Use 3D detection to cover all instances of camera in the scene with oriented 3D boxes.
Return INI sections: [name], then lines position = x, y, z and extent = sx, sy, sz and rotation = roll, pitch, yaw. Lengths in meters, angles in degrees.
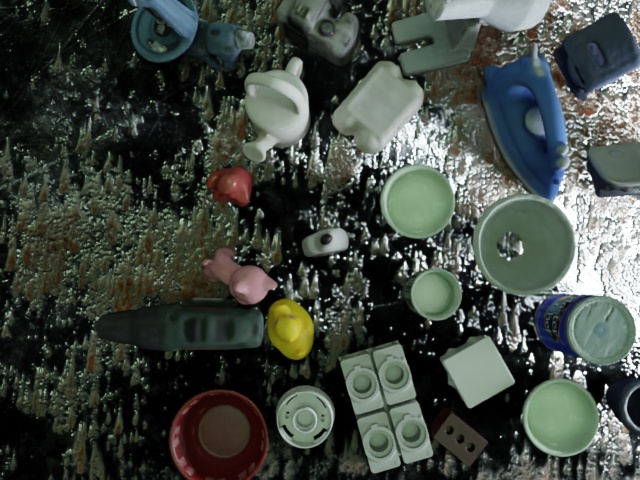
[camera]
position = 0.013, -0.392, 0.964
extent = 0.143, 0.101, 0.137
rotation = 32, 87, 2

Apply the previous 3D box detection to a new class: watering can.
[watering can]
position = -0.068, -0.208, 0.906
extent = 0.101, 0.194, 0.173
rotation = 1, 87, 1

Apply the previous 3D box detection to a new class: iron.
[iron]
position = 0.359, -0.188, 0.931
extent = 0.118, 0.141, 0.258
rotation = -18, 87, -1

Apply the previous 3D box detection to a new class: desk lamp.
[desk lamp]
position = 0.232, -0.358, 0.905
extent = 0.203, 0.213, 0.118
rotation = -16, 86, -1

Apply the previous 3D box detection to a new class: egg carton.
[egg carton]
position = 0.100, -0.223, 0.969
extent = 0.107, 0.069, 0.150
rotation = 40, 87, 2

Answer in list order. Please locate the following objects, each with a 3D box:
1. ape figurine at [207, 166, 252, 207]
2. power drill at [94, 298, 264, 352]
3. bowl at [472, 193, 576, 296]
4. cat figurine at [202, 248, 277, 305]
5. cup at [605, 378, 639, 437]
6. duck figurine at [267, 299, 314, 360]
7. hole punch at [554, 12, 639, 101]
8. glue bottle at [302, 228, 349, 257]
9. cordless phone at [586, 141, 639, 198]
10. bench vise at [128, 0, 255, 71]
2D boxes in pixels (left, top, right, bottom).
[ape figurine]
position = -0.149, -0.090, 0.951
extent = 0.076, 0.092, 0.078
rotation = -43, 87, -2
[power drill]
position = -0.197, 0.130, 0.879
extent = 0.229, 0.208, 0.076
rotation = 1, 86, 0
[bowl]
position = 0.330, 0.009, 0.953
extent = 0.167, 0.074, 0.167
rotation = 0, 87, 0
[cat figurine]
position = -0.133, 0.062, 0.929
extent = 0.128, 0.117, 0.067
rotation = 29, 87, 2
[cup]
position = 0.520, 0.259, 0.928
extent = 0.117, 0.095, 0.092
rotation = -16, 87, -1
[duck figurine]
position = -0.050, 0.148, 0.940
extent = 0.077, 0.086, 0.104
rotation = -21, 87, -1
[hole punch]
position = 0.466, -0.307, 0.963
extent = 0.101, 0.091, 0.109
rotation = -26, 87, -1
[glue bottle]
position = 0.008, 0.003, 0.904
extent = 0.078, 0.173, 0.037
rotation = -14, 86, 0
[cordless phone]
position = 0.525, -0.125, 0.906
extent = 0.147, 0.185, 0.094
rotation = -9, 86, 0
[bench vise]
position = -0.214, -0.351, 0.902
extent = 0.207, 0.219, 0.121
rotation = -9, 86, 0
